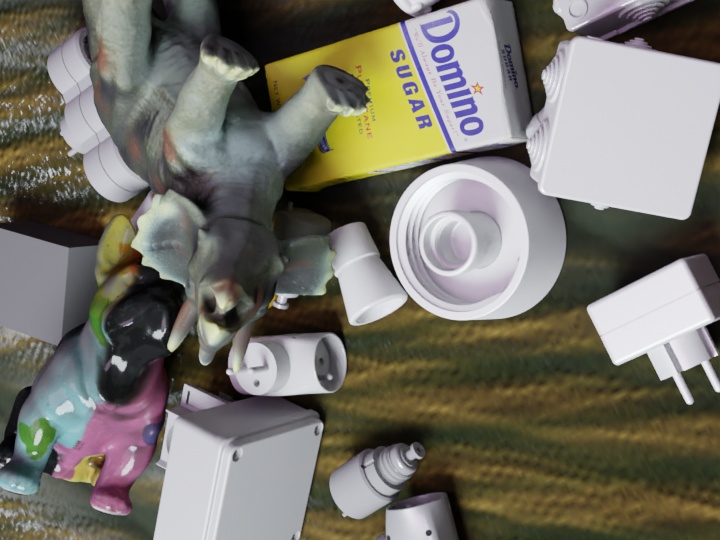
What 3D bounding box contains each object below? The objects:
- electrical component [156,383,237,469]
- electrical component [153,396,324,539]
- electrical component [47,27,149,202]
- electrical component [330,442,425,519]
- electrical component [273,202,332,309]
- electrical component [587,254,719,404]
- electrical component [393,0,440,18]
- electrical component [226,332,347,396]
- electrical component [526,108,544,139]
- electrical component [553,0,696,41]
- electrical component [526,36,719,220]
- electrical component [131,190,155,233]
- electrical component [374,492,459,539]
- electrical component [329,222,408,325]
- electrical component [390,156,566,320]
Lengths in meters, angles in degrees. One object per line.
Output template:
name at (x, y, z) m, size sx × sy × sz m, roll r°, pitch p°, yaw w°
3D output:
electrical component at (-0.115, 0.128, 0.821) m, size 0.042 × 0.064 × 0.081 m, roll 21°, pitch 106°, yaw 30°
electrical component at (-0.087, 0.154, 0.779) m, size 0.056 × 0.109 × 0.108 m, roll 21°, pitch 106°, yaw 32°
electrical component at (-0.216, -0.118, 0.868) m, size 0.074 × 0.052 × 0.138 m, roll -27°, pitch 80°, yaw 32°
electrical component at (0.014, 0.143, 0.752) m, size 0.078 × 0.040 × 0.040 m, roll -38°, pitch 74°, yaw 30°
electrical component at (-0.048, -0.010, 0.777) m, size 0.040 × 0.040 × 0.078 m, roll 25°, pitch 108°, yaw 29°
electrical component at (0.184, 0.040, 0.627) m, size 0.066 × 0.047 × 0.076 m, roll -31°, pitch 78°, yaw 31°
electrical component at (0.047, -0.197, 0.695) m, size 0.062 × 0.048 × 0.048 m, roll -28°, pitch 79°, yaw 25°
electrical component at (-0.063, 0.069, 0.770) m, size 0.077 × 0.079 × 0.043 m, roll -5°, pitch 88°, yaw 32°
electrical component at (0.132, -0.096, 0.655) m, size 0.061 × 0.035 × 0.035 m, roll -48°, pitch 70°, yaw 25°
electrical component at (0.153, -0.190, 0.623) m, size 0.100 × 0.048 × 0.099 m, roll -21°, pitch 84°, yaw 33°
electrical component at (0.150, -0.082, 0.615) m, size 0.100 × 0.048 × 0.099 m, roll 10°, pitch 103°, yaw -4°
electrical component at (-0.164, -0.029, 0.850) m, size 0.040 × 0.040 × 0.078 m, roll 49°, pitch 118°, yaw 19°
electrical component at (0.034, 0.199, 0.743) m, size 0.079 × 0.043 × 0.077 m, roll -17°, pitch 86°, yaw 34°
electrical component at (0.000, 0.000, 0.747) m, size 0.044 × 0.044 × 0.065 m, roll -35°, pitch 71°, yaw 30°
electrical component at (0.070, -0.019, 0.688) m, size 0.108 × 0.060 × 0.108 m, roll 4°, pitch 97°, yaw 33°
